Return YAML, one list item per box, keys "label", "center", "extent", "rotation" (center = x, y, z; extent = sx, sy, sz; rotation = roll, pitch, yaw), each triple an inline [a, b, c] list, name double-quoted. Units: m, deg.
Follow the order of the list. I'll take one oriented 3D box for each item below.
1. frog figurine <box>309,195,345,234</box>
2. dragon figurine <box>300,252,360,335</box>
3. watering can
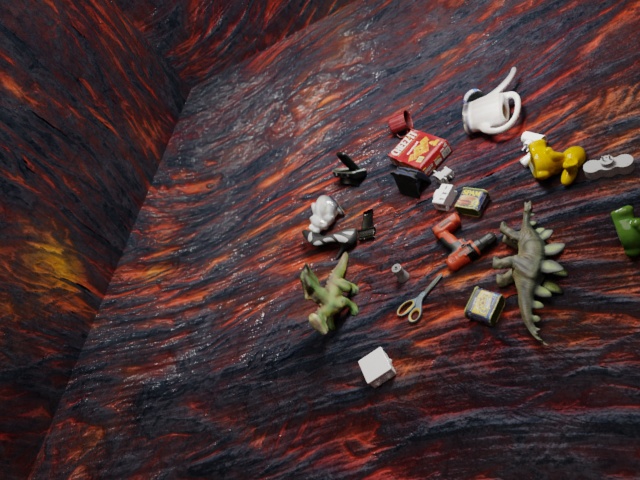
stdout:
- label: "frog figurine"
  center: [0.007, -0.109, 2.160]
  extent: [0.160, 0.120, 0.139]
  rotation: [-37, 58, -13]
- label: "dragon figurine"
  center: [0.024, 0.160, 1.807]
  extent: [0.121, 0.239, 0.421]
  rotation: [-25, 44, 28]
- label: "watering can"
  center: [0.675, -0.533, 2.024]
  extent: [0.223, 0.102, 0.355]
  rotation: [-10, 49, 34]
